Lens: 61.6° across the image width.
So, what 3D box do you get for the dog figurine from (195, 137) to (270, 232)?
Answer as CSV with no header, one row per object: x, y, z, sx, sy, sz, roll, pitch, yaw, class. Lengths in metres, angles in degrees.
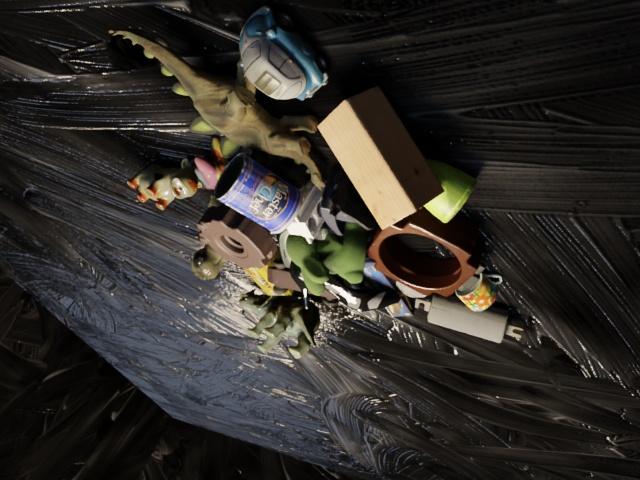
-0.169,-0.119,1.162,0.192,0.108,0.219,-6,131,41,dog figurine

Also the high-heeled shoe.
0.057,0.084,1.213,0.249,0.145,0.086,-2,-172,-4,high-heeled shoe

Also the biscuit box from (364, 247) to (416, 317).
0.159,0.097,1.256,0.059,0.063,0.202,-8,133,39,biscuit box

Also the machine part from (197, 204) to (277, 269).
-0.182,-0.004,1.173,0.179,0.056,0.179,22,149,14,machine part

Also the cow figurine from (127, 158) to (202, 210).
-0.354,-0.137,1.271,0.195,0.127,0.085,15,146,43,cow figurine

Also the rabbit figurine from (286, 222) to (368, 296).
0.009,0.037,1.140,0.170,0.159,0.121,8,149,1,rabbit figurine

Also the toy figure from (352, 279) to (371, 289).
0.082,0.074,1.286,0.064,0.058,0.154,-15,123,38,toy figure

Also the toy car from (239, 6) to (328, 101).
-0.071,-0.283,0.874,0.161,0.103,0.109,43,145,-19,toy car

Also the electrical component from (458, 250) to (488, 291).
0.312,0.064,1.102,0.021,0.063,0.094,25,138,-1,electrical component

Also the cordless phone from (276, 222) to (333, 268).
-0.003,-0.003,1.235,0.184,0.089,0.146,0,141,6,cordless phone

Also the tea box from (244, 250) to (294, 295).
-0.139,0.071,1.425,0.098,0.068,0.169,-4,135,38,tea box

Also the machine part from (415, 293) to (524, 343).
0.336,0.173,1.221,0.243,0.079,0.079,16,145,19,machine part

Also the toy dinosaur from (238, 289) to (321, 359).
-0.074,0.208,1.428,0.405,0.192,0.131,-2,133,51,toy dinosaur

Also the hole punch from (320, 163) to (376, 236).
0.048,-0.080,1.044,0.115,0.142,0.092,35,152,-31,hole punch

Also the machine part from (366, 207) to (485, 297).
0.212,0.015,1.089,0.201,0.087,0.201,29,146,1,machine part

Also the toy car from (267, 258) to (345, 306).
-0.034,0.098,1.309,0.202,0.053,0.089,10,117,21,toy car

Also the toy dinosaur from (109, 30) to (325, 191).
-0.166,-0.244,0.989,0.471,0.105,0.199,42,144,-22,toy dinosaur

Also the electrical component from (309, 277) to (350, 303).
-0.002,0.108,1.391,0.134,0.058,0.114,-6,132,39,electrical component

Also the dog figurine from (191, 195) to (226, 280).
-0.243,-0.015,1.274,0.121,0.190,0.172,10,141,24,dog figurine
